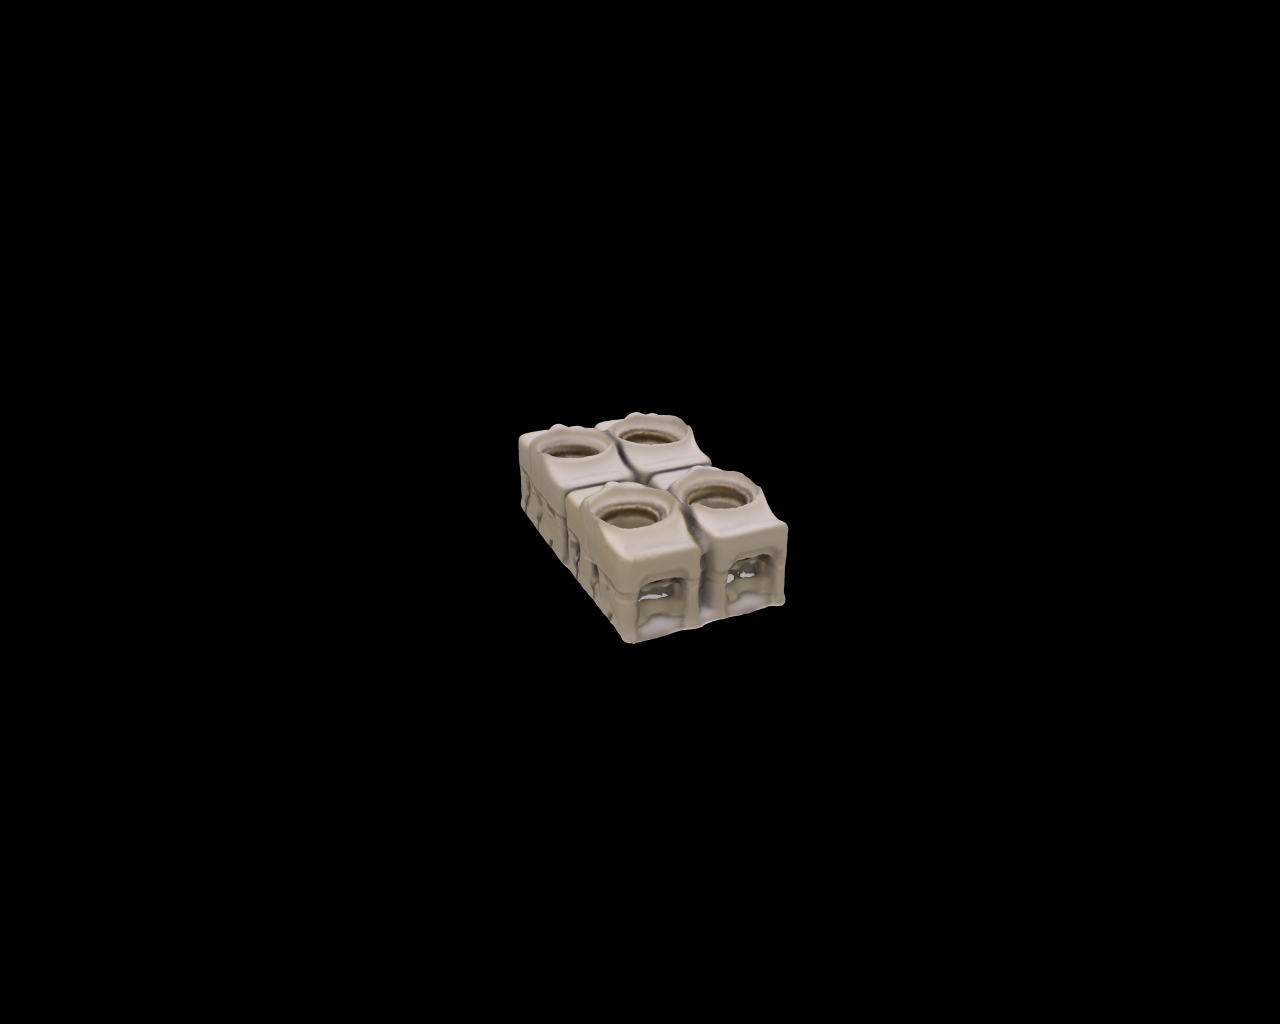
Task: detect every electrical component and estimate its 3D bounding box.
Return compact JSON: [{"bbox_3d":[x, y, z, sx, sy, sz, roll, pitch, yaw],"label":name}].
[{"bbox_3d":[0.001,-0.003,0.650,0.105,0.060,0.186,-11,29,-21],"label":"electrical component"}]
